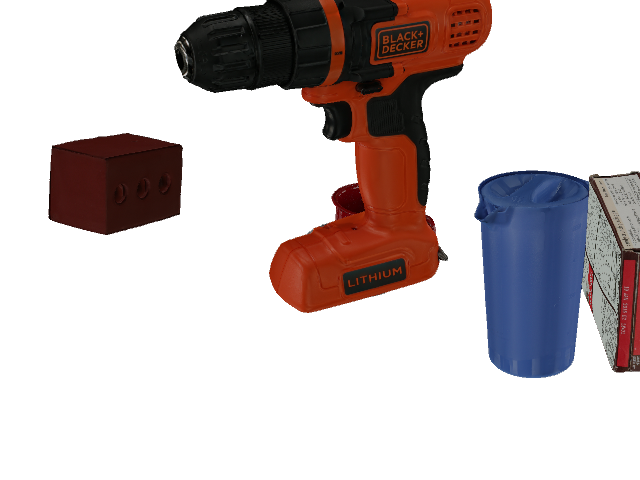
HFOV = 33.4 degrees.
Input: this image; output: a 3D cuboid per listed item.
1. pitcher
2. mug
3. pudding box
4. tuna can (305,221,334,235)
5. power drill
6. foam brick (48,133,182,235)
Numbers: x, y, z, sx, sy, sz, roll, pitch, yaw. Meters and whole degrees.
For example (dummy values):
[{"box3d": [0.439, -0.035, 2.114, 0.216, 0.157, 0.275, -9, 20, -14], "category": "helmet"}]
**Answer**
[{"box3d": [0.272, 0.040, 1.325, 0.149, 0.243, 0.144, 2, 24, 15], "category": "pitcher"}, {"box3d": [0.068, -0.008, 1.174, 0.117, 0.081, 0.093, 5, 27, 3], "category": "mug"}, {"box3d": [0.199, 0.018, 0.692, 0.039, 0.090, 0.113, -2, 28, 2], "category": "pudding box"}, {"box3d": [0.028, 0.015, 0.891, 0.086, 0.034, 0.086, -2, 25, 1], "category": "tuna can"}, {"box3d": [0.009, -0.053, 0.608, 0.184, 0.188, 0.057, -13, 35, -22], "category": "power drill"}, {"box3d": [-0.139, -0.040, 0.727, 0.051, 0.053, 0.078, 15, 20, 30], "category": "foam brick"}]
